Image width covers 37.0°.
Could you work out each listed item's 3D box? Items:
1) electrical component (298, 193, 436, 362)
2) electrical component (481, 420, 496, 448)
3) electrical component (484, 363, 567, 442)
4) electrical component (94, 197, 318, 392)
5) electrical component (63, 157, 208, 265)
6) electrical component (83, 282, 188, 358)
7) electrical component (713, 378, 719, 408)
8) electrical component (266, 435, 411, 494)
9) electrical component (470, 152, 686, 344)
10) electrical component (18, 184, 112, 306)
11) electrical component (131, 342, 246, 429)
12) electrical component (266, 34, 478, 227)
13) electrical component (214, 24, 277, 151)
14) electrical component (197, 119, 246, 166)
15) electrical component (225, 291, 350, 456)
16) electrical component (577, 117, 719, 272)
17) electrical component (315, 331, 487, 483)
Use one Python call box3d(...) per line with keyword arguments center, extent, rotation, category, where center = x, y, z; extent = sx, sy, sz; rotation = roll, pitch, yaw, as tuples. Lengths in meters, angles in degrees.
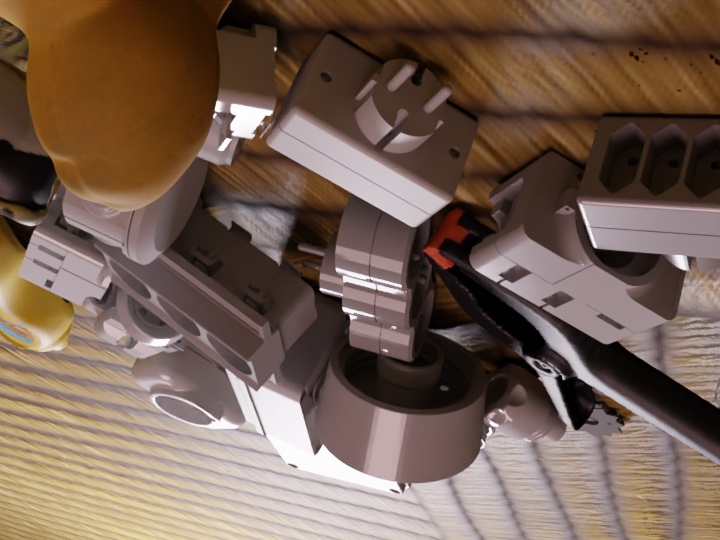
box3d(center=(0.000, 0.000, 0.610), extent=(0.074, 0.052, 0.138), rotation=(14, 152, 13), category="electrical component")
box3d(center=(0.073, 0.105, 0.740), extent=(0.048, 0.062, 0.048), rotation=(17, 153, 9), category="electrical component")
box3d(center=(0.111, 0.093, 0.712), extent=(0.062, 0.043, 0.043), rotation=(35, 150, -27), category="electrical component")
box3d(center=(-0.089, 0.007, 0.642), extent=(0.121, 0.063, 0.078), rotation=(35, 157, 19), category="electrical component")
box3d(center=(-0.118, -0.048, 0.579), extent=(0.051, 0.080, 0.080), rotation=(25, 153, 5), category="electrical component")
box3d(center=(-0.151, 0.028, 0.764), extent=(0.078, 0.058, 0.057), rotation=(32, 154, -21), category="electrical component")
box3d(center=(0.237, 0.075, 0.594), extent=(0.081, 0.042, 0.064), rotation=(35, 154, -24), category="electrical component")
box3d(center=(-0.014, 0.119, 0.834), extent=(0.109, 0.056, 0.108), rotation=(10, 151, 21), category="electrical component")
box3d(center=(0.109, -0.010, 0.517), extent=(0.089, 0.050, 0.056), rotation=(29, 152, -15), category="electrical component")
box3d(center=(-0.185, -0.017, 0.713), extent=(0.056, 0.050, 0.089), rotation=(28, 152, -13), category="electrical component")
box3d(center=(-0.128, 0.085, 0.849), extent=(0.054, 0.059, 0.095), rotation=(-10, 140, 45), category="electrical component")
box3d(center=(0.014, -0.069, 0.480), extent=(0.083, 0.047, 0.076), rotation=(29, 152, -14), category="electrical component")
box3d(center=(-0.071, -0.088, 0.483), extent=(0.064, 0.081, 0.042), rotation=(7, 159, -24), category="electrical component")
box3d(center=(-0.082, -0.080, 0.530), extent=(0.055, 0.045, 0.045), rotation=(22, 153, -4), category="electrical component")
box3d(center=(-0.043, 0.067, 0.730), extent=(0.057, 0.078, 0.113), rotation=(23, 154, 16), category="electrical component")
box3d(center=(0.147, -0.025, 0.468), extent=(0.083, 0.047, 0.075), rotation=(6, 150, 28), category="electrical component")
box3d(center=(0.028, 0.076, 0.676), extent=(0.108, 0.108, 0.060), rotation=(15, 119, 12), category="electrical component")
